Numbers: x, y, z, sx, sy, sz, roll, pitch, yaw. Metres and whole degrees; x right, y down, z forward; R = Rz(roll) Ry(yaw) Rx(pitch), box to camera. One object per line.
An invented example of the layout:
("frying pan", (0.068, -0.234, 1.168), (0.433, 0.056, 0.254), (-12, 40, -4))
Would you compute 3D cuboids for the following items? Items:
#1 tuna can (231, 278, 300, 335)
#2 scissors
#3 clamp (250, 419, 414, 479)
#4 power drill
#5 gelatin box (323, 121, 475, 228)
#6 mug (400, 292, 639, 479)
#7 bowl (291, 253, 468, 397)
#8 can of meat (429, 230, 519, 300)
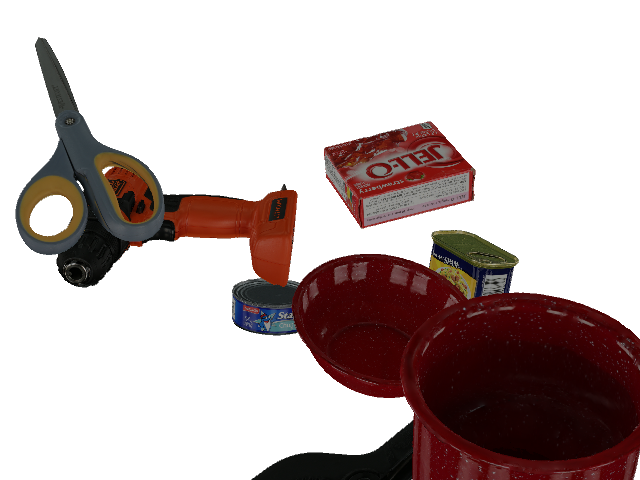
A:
("tuna can", (-0.050, 0.068, 1.110), (0.086, 0.034, 0.086), (3, 17, -1))
("scissors", (-0.171, -0.059, 0.675), (0.096, 0.016, 0.202), (-30, 55, -22))
("clamp", (0.030, 0.150, 0.635), (0.210, 0.036, 0.164), (-7, 30, -1))
("power drill", (-0.116, -0.007, 0.902), (0.187, 0.057, 0.184), (8, 28, 0))
("gelatin box", (0.056, -0.049, 0.764), (0.089, 0.030, 0.073), (-15, 38, -13))
("mug", (0.088, 0.080, 0.399), (0.117, 0.081, 0.093), (4, 36, 9))
("bowl", (0.053, 0.083, 0.925), (0.162, 0.055, 0.162), (5, 40, -5))
("can of meat", (0.156, 0.045, 1.130), (0.057, 0.084, 0.102), (-3, 21, -31))
